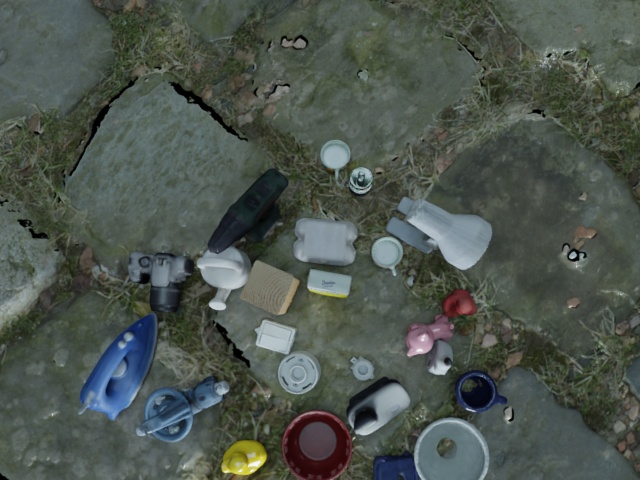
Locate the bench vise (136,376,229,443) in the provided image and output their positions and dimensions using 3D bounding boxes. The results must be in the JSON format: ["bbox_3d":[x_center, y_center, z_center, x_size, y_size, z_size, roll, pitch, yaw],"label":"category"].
[{"bbox_3d":[-0.311,0.360,1.255,0.207,0.220,0.121,-44,84,-3],"label":"bench vise"}]

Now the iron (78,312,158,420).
[{"bbox_3d":[-0.462,0.281,1.307,0.118,0.141,0.258,27,85,5],"label":"iron"}]

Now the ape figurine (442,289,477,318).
[{"bbox_3d":[0.327,0.150,1.322,0.077,0.092,0.076,25,85,4],"label":"ape figurine"}]

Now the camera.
[{"bbox_3d":[-0.380,0.099,1.345,0.143,0.101,0.137,4,84,2],"label":"camera"}]

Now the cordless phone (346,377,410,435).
[{"bbox_3d":[0.130,0.376,1.258,0.147,0.185,0.094,-37,84,-2],"label":"cordless phone"}]

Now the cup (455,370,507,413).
[{"bbox_3d":[0.359,0.342,1.300,0.117,0.095,0.092,17,85,4],"label":"cup"}]

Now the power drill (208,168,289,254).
[{"bbox_3d":[-0.154,-0.053,1.300,0.075,0.208,0.230,37,86,5],"label":"power drill"}]

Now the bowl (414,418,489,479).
[{"bbox_3d":[0.292,0.483,1.297,0.167,0.075,0.167,0,84,2],"label":"bowl"}]

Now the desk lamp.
[{"bbox_3d":[0.261,-0.023,1.281,0.203,0.213,0.118,28,86,5],"label":"desk lamp"}]

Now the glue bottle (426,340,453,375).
[{"bbox_3d":[0.271,0.266,1.271,0.037,0.173,0.078,20,85,4],"label":"glue bottle"}]

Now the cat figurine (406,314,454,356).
[{"bbox_3d":[0.247,0.217,1.305,0.128,0.118,0.067,-21,83,0],"label":"cat figurine"}]

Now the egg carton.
[{"bbox_3d":[0.012,0.005,1.358,0.150,0.069,0.107,4,84,2],"label":"egg carton"}]

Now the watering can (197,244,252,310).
[{"bbox_3d":[-0.217,0.067,1.296,0.101,0.194,0.173,-16,84,0],"label":"watering can"}]

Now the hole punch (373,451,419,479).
[{"bbox_3d":[0.172,0.541,1.286,0.101,0.091,0.109,-4,84,2],"label":"hole punch"}]

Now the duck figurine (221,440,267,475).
[{"bbox_3d":[-0.176,0.503,1.303,0.104,0.086,0.077,-16,84,0],"label":"duck figurine"}]
